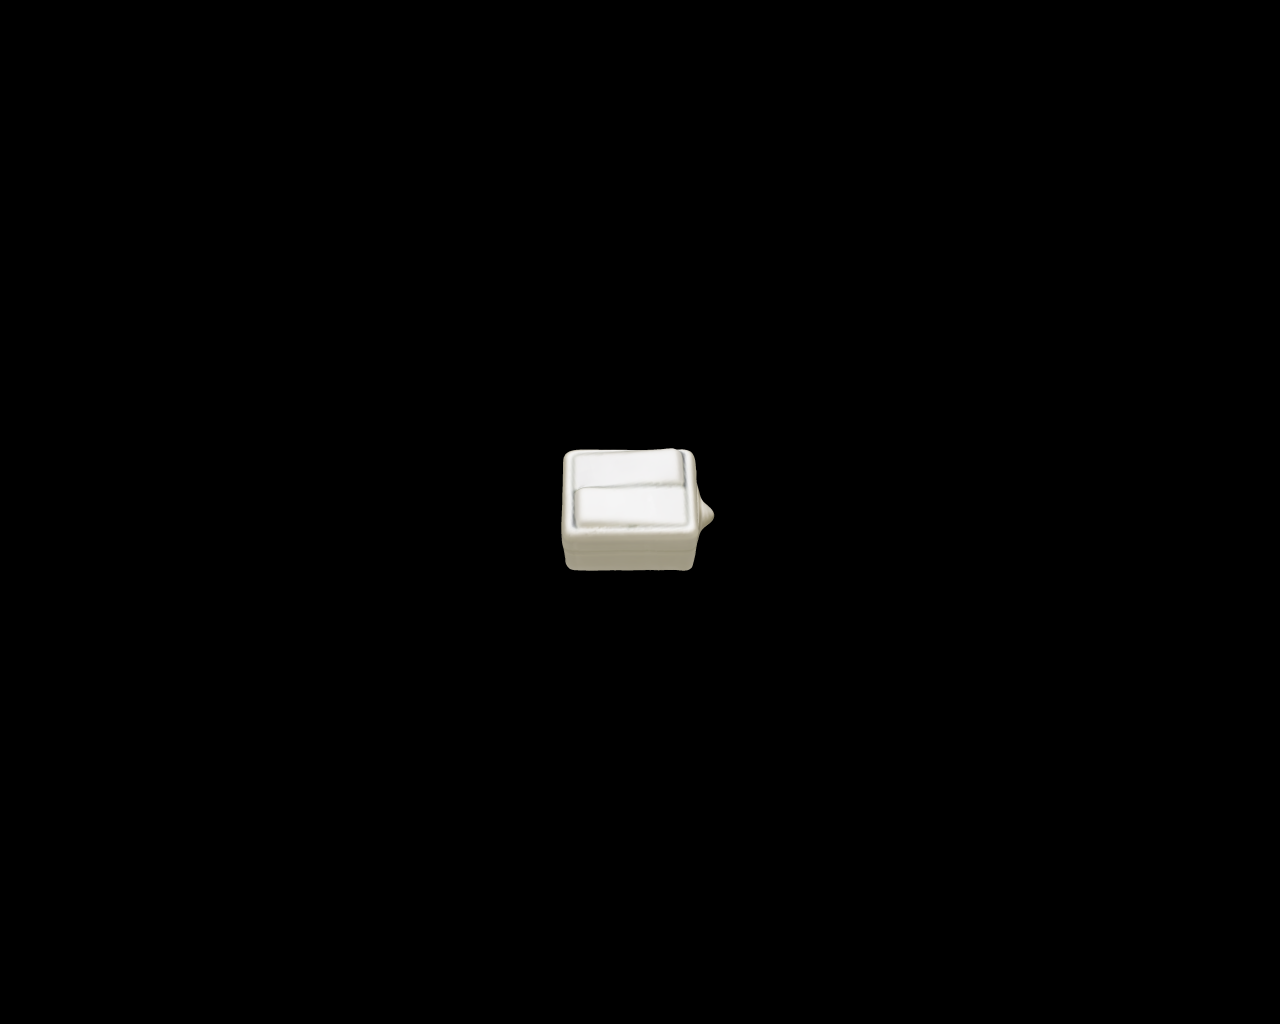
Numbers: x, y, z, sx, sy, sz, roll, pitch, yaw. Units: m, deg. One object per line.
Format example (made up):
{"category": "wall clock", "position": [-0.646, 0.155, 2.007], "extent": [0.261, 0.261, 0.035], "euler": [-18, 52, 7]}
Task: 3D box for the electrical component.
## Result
{"category": "electrical component", "position": [0.001, -0.003, 0.650], "extent": [0.096, 0.062, 0.061], "euler": [0, -28, 0]}
